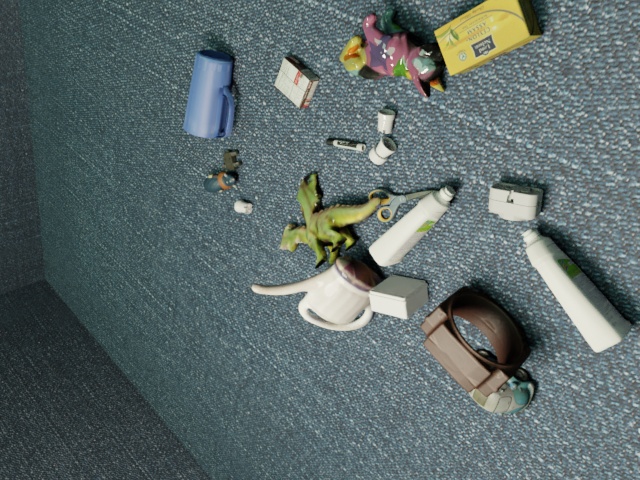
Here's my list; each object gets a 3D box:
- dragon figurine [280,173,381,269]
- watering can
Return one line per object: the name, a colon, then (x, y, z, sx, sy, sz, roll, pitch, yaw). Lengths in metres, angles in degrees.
dragon figurine: (0.004, -0.070, 1.388, 0.246, 0.123, 0.402, 59, 135, 20)
watering can: (0.017, 0.132, 1.343, 0.221, 0.345, 0.106, -51, 29, 23)
